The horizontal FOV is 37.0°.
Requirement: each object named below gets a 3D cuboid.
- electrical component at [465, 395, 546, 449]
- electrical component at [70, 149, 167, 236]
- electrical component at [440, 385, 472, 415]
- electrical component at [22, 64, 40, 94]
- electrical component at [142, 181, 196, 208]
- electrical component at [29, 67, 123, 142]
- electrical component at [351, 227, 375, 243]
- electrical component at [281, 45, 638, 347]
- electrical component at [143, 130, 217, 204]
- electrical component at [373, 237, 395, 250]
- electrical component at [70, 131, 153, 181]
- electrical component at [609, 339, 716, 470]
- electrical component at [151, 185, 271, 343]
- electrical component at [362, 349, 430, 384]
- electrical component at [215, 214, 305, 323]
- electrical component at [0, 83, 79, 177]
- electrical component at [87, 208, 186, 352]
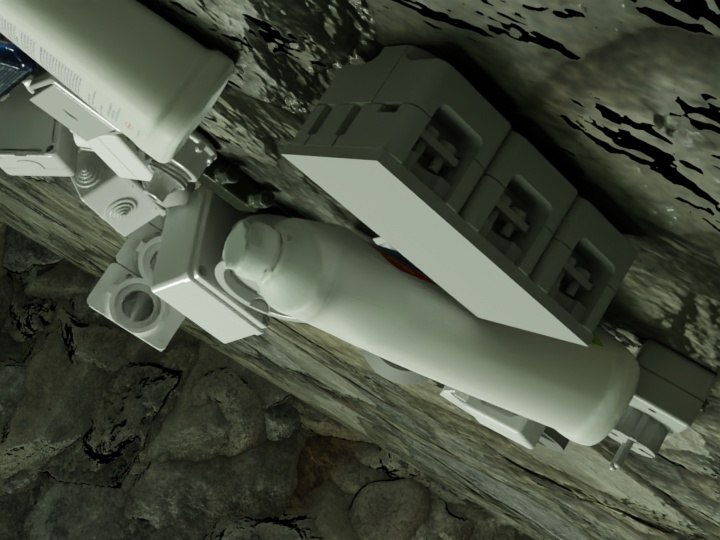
[{"bbox_3d":[0.125,0.084,0.772,0.047,0.083,0.075,25,167,34],"label":"electrical component"},{"bbox_3d":[-0.234,-0.089,0.999,0.099,0.048,0.099,58,-178,28],"label":"electrical component"},{"bbox_3d":[0.104,0.087,0.892,0.042,0.063,0.081,32,169,-7],"label":"electrical component"},{"bbox_3d":[-0.237,-0.148,0.859,0.043,0.043,0.062,26,168,30],"label":"electrical component"},{"bbox_3d":[-0.175,-0.085,0.961,0.043,0.043,0.062,28,166,19],"label":"electrical component"},{"bbox_3d":[-0.185,-0.130,0.749,0.062,0.061,0.096,38,167,-25],"label":"electrical component"},{"bbox_3d":[0.000,0.000,0.828,0.047,0.055,0.055,35,169,3],"label":"electrical component"},{"bbox_3d":[0.051,-0.035,0.516,0.150,0.061,0.089,38,167,-29],"label":"electrical component"},{"bbox_3d":[-0.146,-0.082,0.844,0.048,0.062,0.048,31,169,7],"label":"electrical component"},{"bbox_3d":[0.040,0.006,0.709,0.064,0.081,0.042,12,175,-17],"label":"electrical component"},{"bbox_3d":[-0.202,-0.112,0.856,0.076,0.047,0.083,9,162,17],"label":"electrical component"},{"bbox_3d":[0.180,0.094,0.688,0.047,0.075,0.083,30,169,11],"label":"electrical component"},{"bbox_3d":[-0.131,-0.005,0.999,0.056,0.108,0.109,-19,139,30],"label":"electrical component"},{"bbox_3d":[0.040,0.055,0.891,0.080,0.080,0.051,31,174,5],"label":"electrical component"},{"bbox_3d":[-0.064,-0.007,0.930,0.108,0.060,0.108,15,154,8],"label":"electrical component"},{"bbox_3d":[-0.274,-0.131,0.919,0.062,0.096,0.061,1,165,4],"label":"electrical component"},{"bbox_3d":[-0.196,-0.004,1.086,0.089,0.150,0.062,33,170,-6],"label":"electrical component"}]
